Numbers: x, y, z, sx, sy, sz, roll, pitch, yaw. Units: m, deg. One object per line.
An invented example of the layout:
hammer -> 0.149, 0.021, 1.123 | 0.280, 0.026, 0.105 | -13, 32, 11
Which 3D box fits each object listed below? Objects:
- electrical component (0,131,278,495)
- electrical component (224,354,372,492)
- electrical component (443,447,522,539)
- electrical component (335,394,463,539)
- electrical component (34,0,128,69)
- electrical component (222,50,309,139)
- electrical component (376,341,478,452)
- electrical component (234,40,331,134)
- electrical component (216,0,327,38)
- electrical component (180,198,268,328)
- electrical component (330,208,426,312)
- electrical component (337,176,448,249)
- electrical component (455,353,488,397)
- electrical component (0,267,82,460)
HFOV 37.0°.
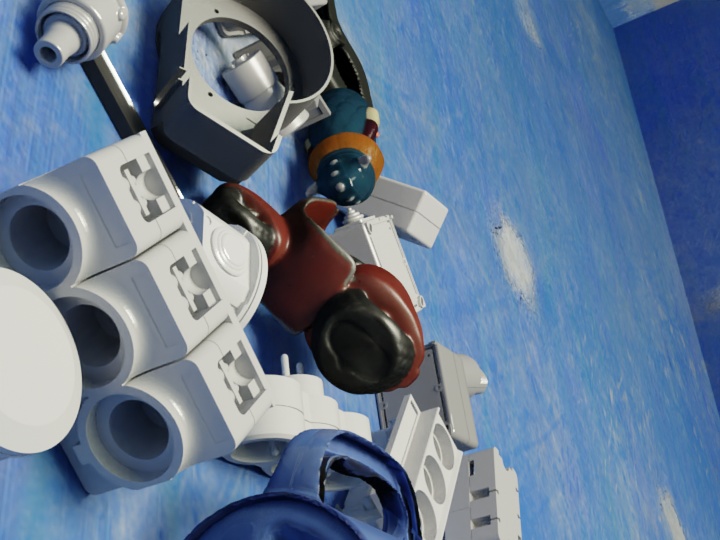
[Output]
electrical component -> -0.118, 0.023, 0.514 | 0.150, 0.089, 0.061 | 65, 23, -11
electrical component -> -0.040, 0.090, 0.685 | 0.138, 0.052, 0.073 | 36, 40, -53
electrical component -> 0.099, 0.203, 0.902 | 0.050, 0.056, 0.089 | 51, 29, -38
electrical component -> 0.028, 0.157, 0.770 | 0.078, 0.063, 0.121 | 62, 23, -18
electrical component -> -0.163, -0.137, 0.609 | 0.048, 0.048, 0.062 | 57, 33, -29
electrical component -> -0.074, -0.132, 0.811 | 0.065, 0.044, 0.044 | 57, 25, -18
electrical component -> 0.053, 0.104, 0.874 | 0.061, 0.062, 0.096 | 34, 41, -54
electrical component -> -0.060, -0.155, 0.861 | 0.081, 0.042, 0.063 | 56, 22, -31
electrical component -> -0.080, -0.236, 0.844 | 0.100, 0.048, 0.099 | -24, 94, -50
electrical component -> -0.095, 0.004, 0.598 | 0.051, 0.080, 0.080 | 37, 39, -44
electrical component -> 0.000, 0.000, 0.842 | 0.062, 0.061, 0.096 | -22, 92, -67
electrical component -> 0.017, -0.036, 0.906 | 0.047, 0.083, 0.075 | 31, 82, -57
electrical component -> 0.087, 0.098, 0.980 | 0.081, 0.043, 0.043 | 13, 59, -64
electrical component -> -0.160, 0.043, 0.452 | 0.080, 0.051, 0.080 | 48, 31, -42
